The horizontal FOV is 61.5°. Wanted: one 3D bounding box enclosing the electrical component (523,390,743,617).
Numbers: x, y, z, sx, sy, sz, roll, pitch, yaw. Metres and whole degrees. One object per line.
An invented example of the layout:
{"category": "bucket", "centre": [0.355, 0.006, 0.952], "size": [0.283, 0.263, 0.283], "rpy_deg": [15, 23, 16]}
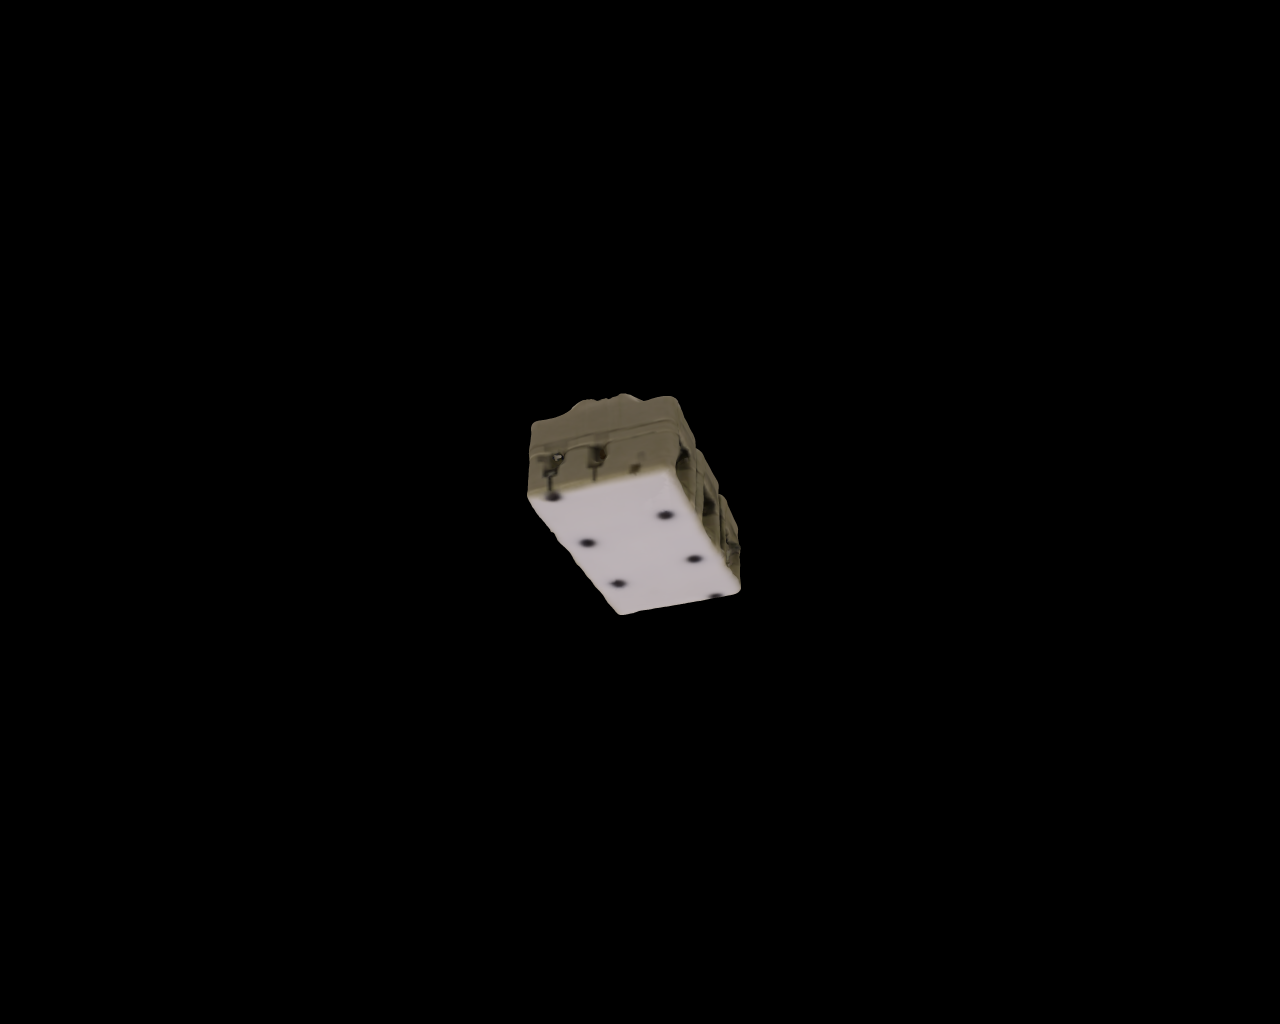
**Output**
{"category": "electrical component", "centre": [0.001, -0.003, 0.650], "size": [0.089, 0.062, 0.150], "rpy_deg": [-10, -34, 15]}
